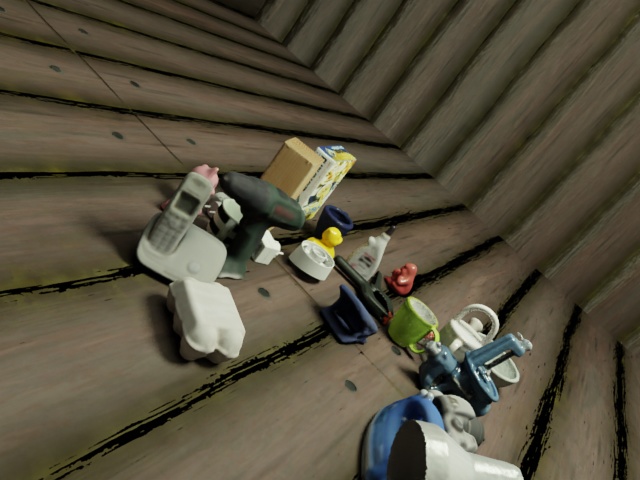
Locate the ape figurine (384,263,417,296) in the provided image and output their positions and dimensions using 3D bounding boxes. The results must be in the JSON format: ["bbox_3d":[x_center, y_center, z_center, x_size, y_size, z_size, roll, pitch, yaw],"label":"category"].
[{"bbox_3d":[0.227,0.100,1.553,0.076,0.092,0.078,42,22,8],"label":"ape figurine"}]

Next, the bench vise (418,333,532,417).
[{"bbox_3d":[0.330,0.268,1.215,0.208,0.219,0.121,26,25,-28],"label":"bench vise"}]

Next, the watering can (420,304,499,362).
[{"bbox_3d":[0.333,0.226,1.336,0.101,0.194,0.173,36,22,-4],"label":"watering can"}]

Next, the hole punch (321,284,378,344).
[{"bbox_3d":[0.073,0.155,1.212,0.101,0.091,0.108,11,34,-48],"label":"hole punch"}]

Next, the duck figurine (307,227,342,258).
[{"bbox_3d":[0.013,0.005,1.417,0.105,0.086,0.077,9,36,-51],"label":"duck figurine"}]

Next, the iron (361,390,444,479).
[{"bbox_3d":[0.153,0.324,0.942,0.119,0.141,0.258,34,23,-11],"label":"iron"}]

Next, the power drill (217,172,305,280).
[{"bbox_3d":[-0.139,-0.025,1.078,0.230,0.208,0.075,8,37,-51],"label":"power drill"}]

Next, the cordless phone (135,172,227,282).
[{"bbox_3d":[-0.213,-0.014,0.976,0.148,0.185,0.094,29,24,-21],"label":"cordless phone"}]

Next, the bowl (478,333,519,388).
[{"bbox_3d":[0.417,0.315,1.450,0.168,0.074,0.167,32,23,-15],"label":"bowl"}]

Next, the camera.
[{"bbox_3d":[0.260,0.361,1.087,0.137,0.100,0.143,26,25,-28],"label":"camera"}]

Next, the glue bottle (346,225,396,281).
[{"bbox_3d":[0.133,0.028,1.440,0.078,0.173,0.037,35,22,-9],"label":"glue bottle"}]

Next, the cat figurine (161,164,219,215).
[{"bbox_3d":[-0.254,-0.107,1.182,0.067,0.117,0.128,36,22,-5],"label":"cat figurine"}]

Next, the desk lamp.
[{"bbox_3d":[0.159,0.360,0.784,0.204,0.213,0.118,30,23,-20],"label":"desk lamp"}]

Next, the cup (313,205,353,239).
[{"bbox_3d":[0.030,-0.033,1.504,0.091,0.095,0.118,41,22,7],"label":"cup"}]

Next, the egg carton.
[{"bbox_3d":[-0.182,0.126,0.907,0.108,0.069,0.150,17,30,-42],"label":"egg carton"}]
